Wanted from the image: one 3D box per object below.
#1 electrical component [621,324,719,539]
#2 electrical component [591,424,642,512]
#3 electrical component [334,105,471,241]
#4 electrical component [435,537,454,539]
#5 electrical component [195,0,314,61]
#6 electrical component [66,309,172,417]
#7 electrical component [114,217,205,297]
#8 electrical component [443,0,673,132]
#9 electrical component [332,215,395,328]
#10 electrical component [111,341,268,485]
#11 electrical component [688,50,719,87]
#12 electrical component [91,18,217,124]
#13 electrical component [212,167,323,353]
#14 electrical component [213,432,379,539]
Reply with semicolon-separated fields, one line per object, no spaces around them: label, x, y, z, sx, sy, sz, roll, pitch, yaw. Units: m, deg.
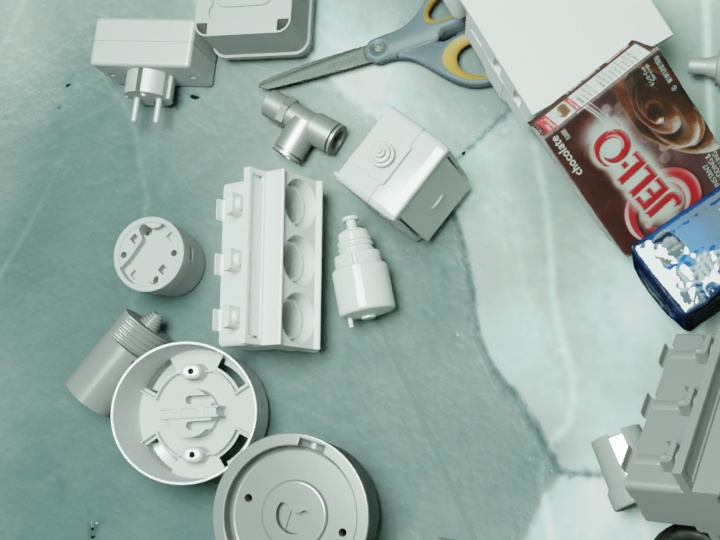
electrical component;0.209;0.095;0.652;0.063;0.078;0.121;-4;44;41
electrical component;0.174;0.127;0.694;0.040;0.040;0.046;-24;69;10
electrical component;0.031;-0.063;0.735;0.061;0.096;0.061;39;92;18
electrical component;0.071;0.218;0.696;0.057;0.058;0.078;8;83;19
electrical component;-0.076;-0.219;0.811;0.078;0.057;0.113;0;81;15
electrical component;-0.175;0.064;0.796;0.043;0.043;0.081;41;92;18
electrical component;-0.147;-0.008;0.799;0.055;0.047;0.055;-3;80;15
electrical component;0.114;-0.201;0.741;0.105;0.060;0.186;-30;81;-1
electrical component;0.000;0.000;0.761;0.040;0.040;0.078;-13;77;13
electrical component;-0.117;0.102;0.763;0.099;0.064;0.099;-3;80;15
electrical component;0.252;-0.135;0.720;0.061;0.035;0.035;8;82;19
electrical component;-0.160;-0.149;0.827;0.083;0.047;0.075;4;82;16
electrical component;-0.065;-0.004;0.767;0.063;0.079;0.121;-7;78;36
electrical component;-0.039;0.166;0.732;0.108;0.060;0.108;-3;80;15
